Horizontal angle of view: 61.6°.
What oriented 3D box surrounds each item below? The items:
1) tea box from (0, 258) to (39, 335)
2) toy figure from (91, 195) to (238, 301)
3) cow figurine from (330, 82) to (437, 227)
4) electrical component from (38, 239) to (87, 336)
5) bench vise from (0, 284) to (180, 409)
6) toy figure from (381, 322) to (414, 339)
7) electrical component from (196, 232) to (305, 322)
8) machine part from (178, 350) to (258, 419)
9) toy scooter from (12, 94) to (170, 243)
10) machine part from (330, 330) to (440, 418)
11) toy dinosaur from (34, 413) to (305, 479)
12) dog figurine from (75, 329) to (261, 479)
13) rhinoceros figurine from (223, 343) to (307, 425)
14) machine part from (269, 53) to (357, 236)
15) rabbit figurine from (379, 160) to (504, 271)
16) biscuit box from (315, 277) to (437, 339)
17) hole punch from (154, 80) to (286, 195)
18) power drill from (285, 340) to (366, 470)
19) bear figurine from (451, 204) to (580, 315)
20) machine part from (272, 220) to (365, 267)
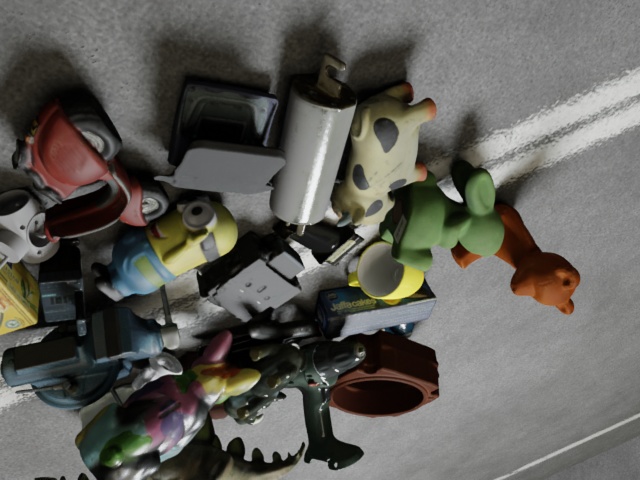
[{"bbox_3d":[-0.406,0.039,0.608,0.098,0.068,0.169,-17,139,-9],"label":"tea box"},{"bbox_3d":[-0.191,0.011,0.674,0.180,0.082,0.089,-34,157,-1],"label":"toy figure"},{"bbox_3d":[0.069,-0.093,0.686,0.127,0.086,0.194,-18,141,-16],"label":"cow figurine"},{"bbox_3d":[-0.306,0.063,0.642,0.048,0.119,0.074,-4,137,-22],"label":"electrical component"},{"bbox_3d":[-0.303,0.163,0.755,0.224,0.129,0.240,-22,160,-17],"label":"bench vise"},{"bbox_3d":[0.142,0.183,1.023,0.064,0.058,0.154,7,137,4],"label":"toy figure"},{"bbox_3d":[-0.093,0.052,0.778,0.134,0.058,0.114,-35,139,13],"label":"electrical component"},{"bbox_3d":[-0.180,0.252,0.942,0.179,0.056,0.179,-14,137,-14],"label":"machine part"},{"bbox_3d":[-0.257,-0.060,0.571,0.135,0.075,0.183,-29,142,-4],"label":"toy scooter"},{"bbox_3d":[0.106,0.259,1.007,0.201,0.087,0.201,24,135,-25],"label":"machine part"},{"bbox_3d":[-0.203,0.377,0.861,0.471,0.199,0.105,19,125,-34],"label":"toy dinosaur"},{"bbox_3d":[-0.192,0.221,0.732,0.219,0.108,0.191,-39,171,0],"label":"dog figurine"},{"bbox_3d":[-0.096,0.231,0.862,0.112,0.073,0.190,-9,144,-53],"label":"rhinoceros figurine"},{"bbox_3d":[-0.013,-0.104,0.642,0.079,0.079,0.243,-5,134,-21],"label":"machine part"},{"bbox_3d":[0.191,-0.036,0.780,0.170,0.121,0.159,11,106,-15],"label":"rabbit figurine"},{"bbox_3d":[0.095,0.113,0.926,0.203,0.059,0.062,-8,137,-19],"label":"biscuit box"},{"bbox_3d":[-0.107,-0.109,0.600,0.142,0.092,0.116,0,161,-29],"label":"hole punch"},{"bbox_3d":[0.009,0.274,0.910,0.086,0.207,0.232,-20,-176,-44],"label":"power drill"},{"bbox_3d":[0.304,0.037,0.845,0.132,0.196,0.120,-23,141,-1],"label":"bear figurine"},{"bbox_3d":[-0.002,-0.002,0.781,0.138,0.039,0.084,21,130,-41],"label":"machine part"}]
